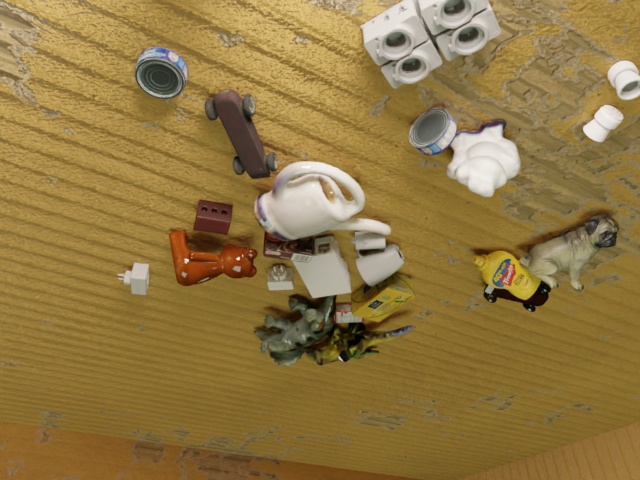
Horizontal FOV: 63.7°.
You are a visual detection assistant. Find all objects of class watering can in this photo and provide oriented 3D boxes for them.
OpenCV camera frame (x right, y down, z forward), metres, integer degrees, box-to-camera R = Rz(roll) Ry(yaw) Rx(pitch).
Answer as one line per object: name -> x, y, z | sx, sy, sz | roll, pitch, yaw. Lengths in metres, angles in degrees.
watering can -> 0.003, -0.056, 1.121 | 0.223, 0.106, 0.342 | -20, 145, 24

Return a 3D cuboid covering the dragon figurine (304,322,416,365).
dragon figurine -> 0.122, 0.338, 1.658 | 0.409, 0.124, 0.239 | -11, 159, 15

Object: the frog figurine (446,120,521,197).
frog figurine -> 0.312, -0.134, 0.976 | 0.137, 0.163, 0.120 | -1, 144, 0
